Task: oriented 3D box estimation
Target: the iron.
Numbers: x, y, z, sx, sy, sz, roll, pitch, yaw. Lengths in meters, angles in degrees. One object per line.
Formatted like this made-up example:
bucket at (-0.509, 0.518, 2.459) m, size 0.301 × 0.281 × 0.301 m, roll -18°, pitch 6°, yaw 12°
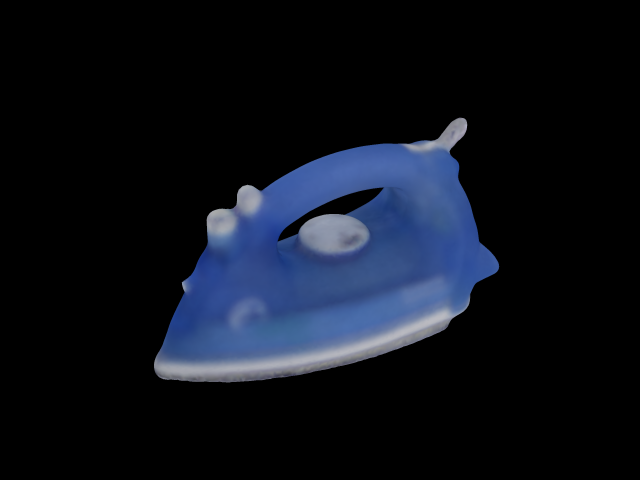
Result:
iron at (0.004, 0.001, 0.400) m, size 0.259 × 0.141 × 0.118 m, roll -17°, pitch 36°, yaw -24°
